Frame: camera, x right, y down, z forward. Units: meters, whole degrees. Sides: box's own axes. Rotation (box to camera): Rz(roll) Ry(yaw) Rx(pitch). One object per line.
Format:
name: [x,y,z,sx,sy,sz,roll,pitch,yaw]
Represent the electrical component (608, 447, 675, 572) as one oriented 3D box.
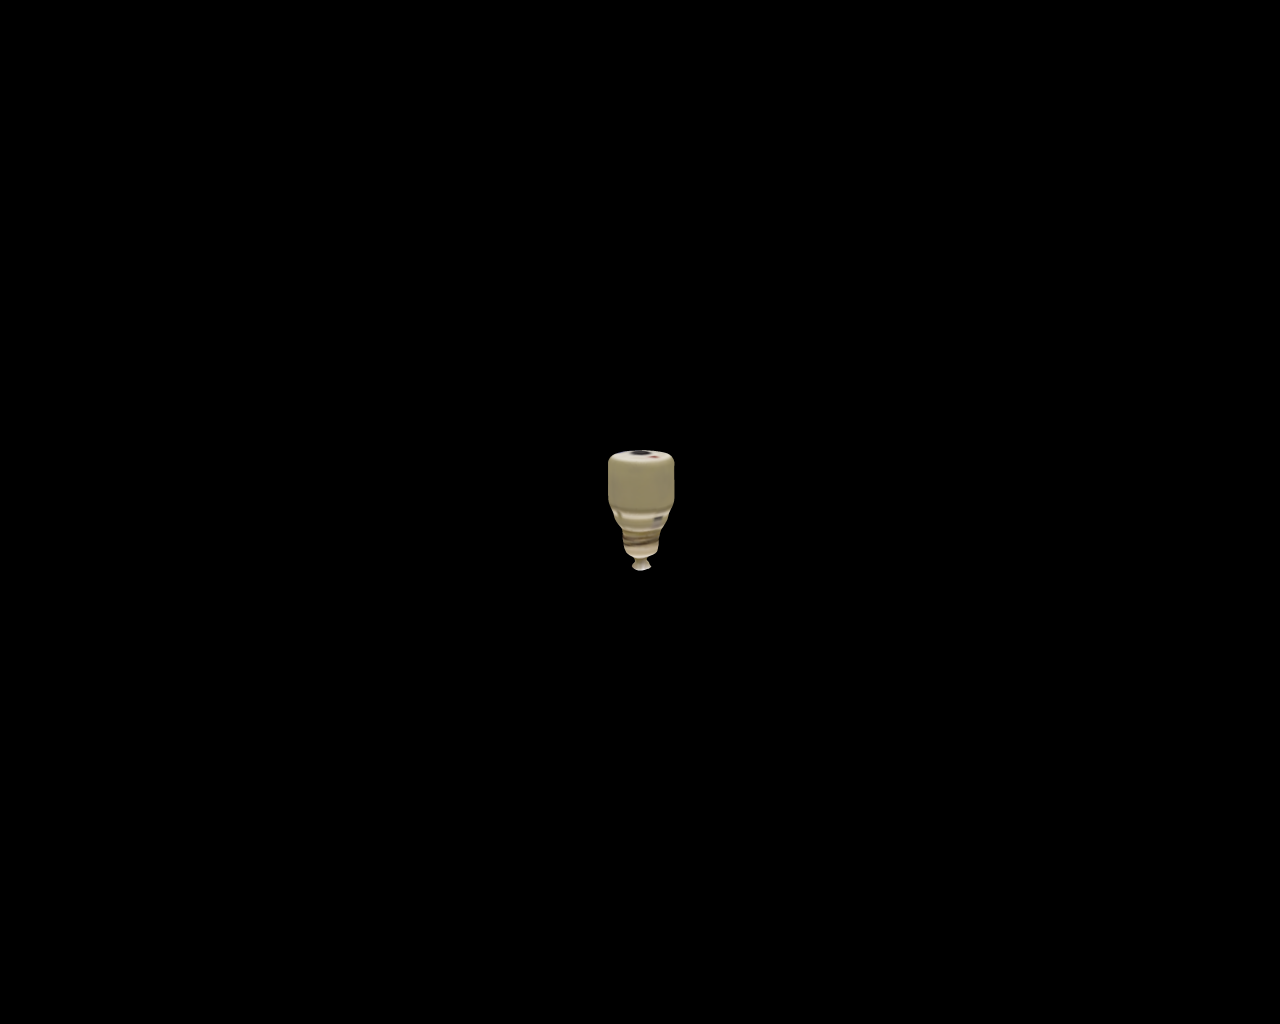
electrical component: [0.001,-0.003,0.650,0.040,0.078,0.040,0,14,0]
